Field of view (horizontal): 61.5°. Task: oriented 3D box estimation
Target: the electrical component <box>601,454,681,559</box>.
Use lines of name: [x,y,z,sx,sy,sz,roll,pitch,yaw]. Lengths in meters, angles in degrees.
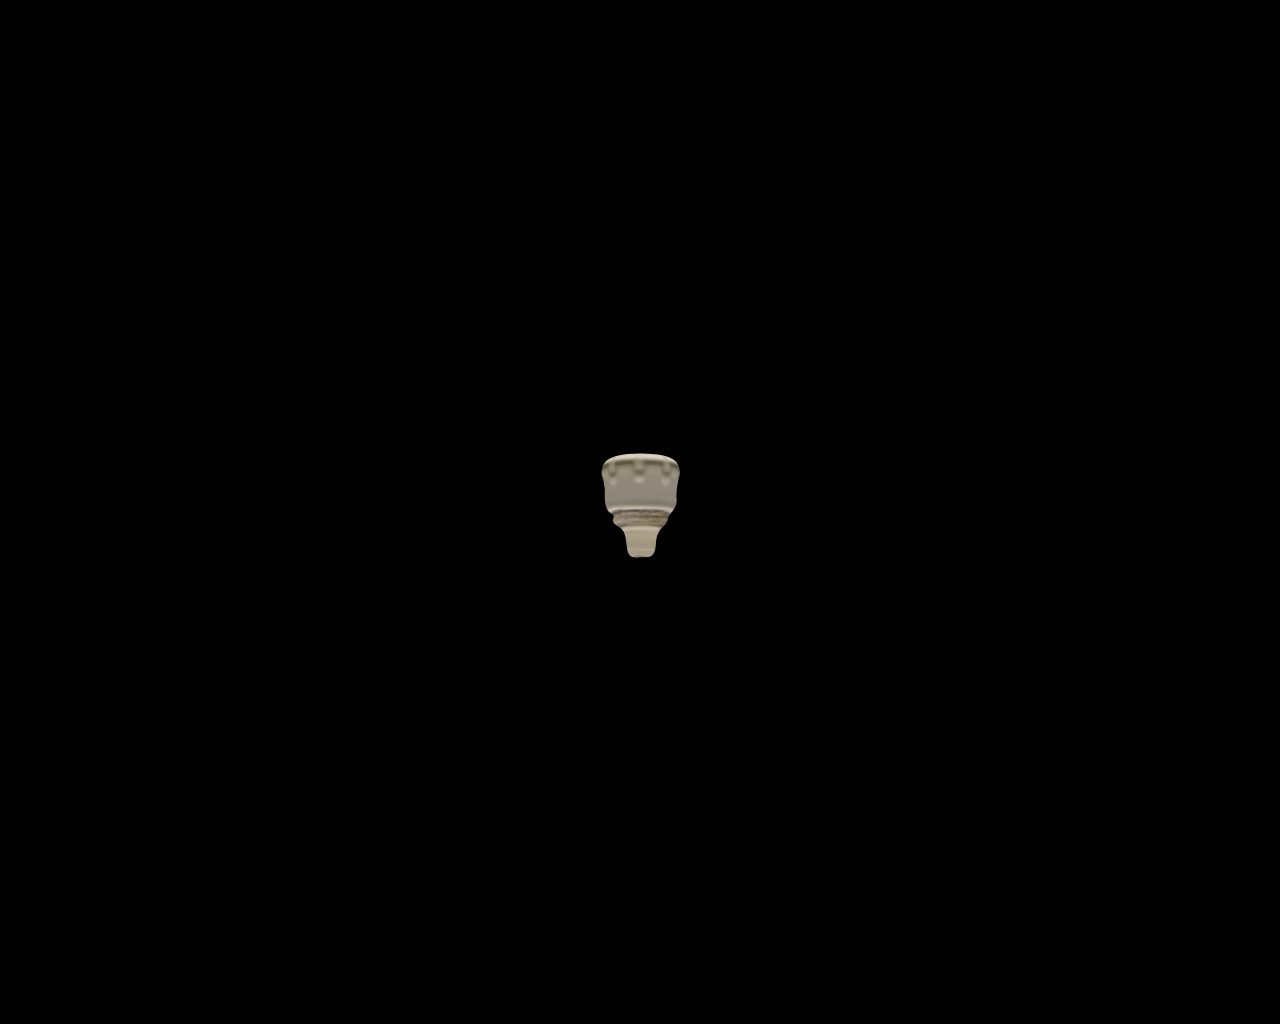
electrical component: [0.001,-0.003,0.650,0.048,0.062,0.048,0,-6,0]
